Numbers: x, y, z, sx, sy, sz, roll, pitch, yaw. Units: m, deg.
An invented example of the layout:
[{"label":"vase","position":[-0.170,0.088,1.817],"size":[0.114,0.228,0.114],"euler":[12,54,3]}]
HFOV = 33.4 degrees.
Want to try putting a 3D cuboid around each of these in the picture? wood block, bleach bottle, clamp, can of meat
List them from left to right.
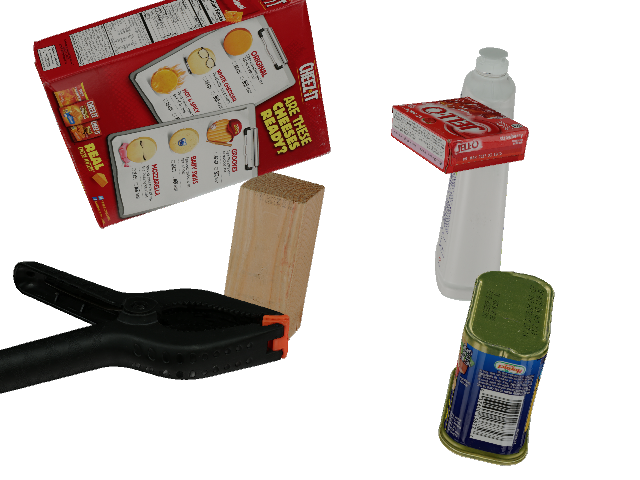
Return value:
[{"label":"clamp","position":[-0.128,0.055,0.724],"size":[0.210,0.036,0.164],"euler":[0,24,-9]},{"label":"wood block","position":[-0.065,0.025,1.393],"size":[0.090,0.206,0.090],"euler":[15,22,12]},{"label":"bleach bottle","position":[0.160,-0.068,1.079],"size":[0.068,0.251,0.102],"euler":[2,31,0]},{"label":"can of meat","position":[0.114,0.078,0.685],"size":[0.057,0.084,0.102],"euler":[12,30,9]}]

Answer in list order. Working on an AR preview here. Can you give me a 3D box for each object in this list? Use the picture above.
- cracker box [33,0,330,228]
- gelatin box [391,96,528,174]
[{"label":"cracker box","position":[-0.110,-0.118,0.889],"size":[0.213,0.164,0.072],"euler":[-20,48,-8]},{"label":"gelatin box","position":[0.108,-0.085,0.841],"size":[0.073,0.030,0.089],"euler":[-10,28,-23]}]
